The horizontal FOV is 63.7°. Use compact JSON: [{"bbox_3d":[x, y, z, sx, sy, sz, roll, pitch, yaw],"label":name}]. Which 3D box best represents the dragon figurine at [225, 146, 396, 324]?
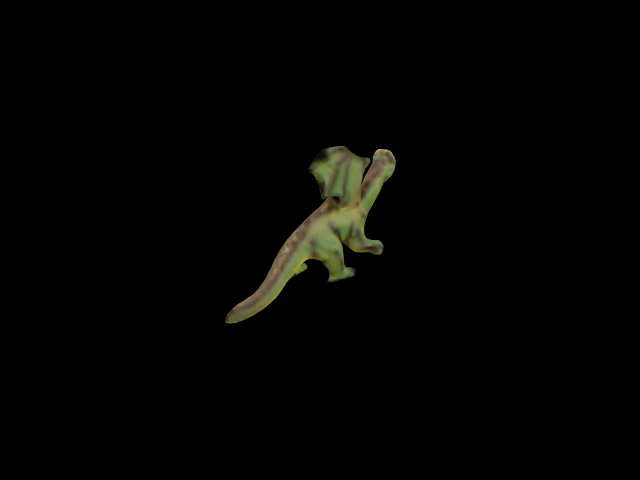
[{"bbox_3d":[0.003,-0.043,0.850,0.123,0.237,0.416,24,40,34],"label":"dragon figurine"}]
